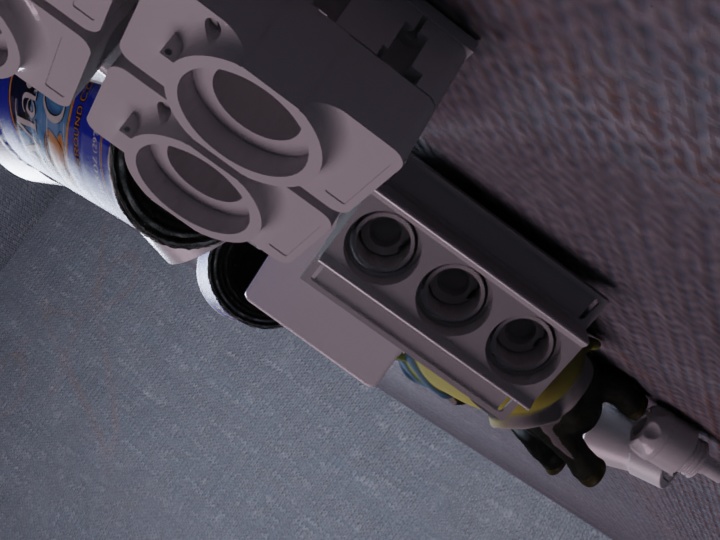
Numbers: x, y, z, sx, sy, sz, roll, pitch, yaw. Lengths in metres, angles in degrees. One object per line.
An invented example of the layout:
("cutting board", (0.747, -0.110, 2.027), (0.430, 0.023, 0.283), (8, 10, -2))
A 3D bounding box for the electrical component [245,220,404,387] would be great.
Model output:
("electrical component", (0.000, 0.000, 0.590), (0.100, 0.099, 0.048), (35, -156, 3))

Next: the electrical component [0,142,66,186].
("electrical component", (-0.200, -0.109, 0.746), (0.060, 0.108, 0.108), (18, 164, 44))

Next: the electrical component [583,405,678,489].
("electrical component", (0.200, 0.130, 0.779), (0.065, 0.044, 0.044), (23, 167, 36))

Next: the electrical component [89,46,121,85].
("electrical component", (-0.112, -0.117, 0.461), (0.061, 0.061, 0.096), (39, 171, -35))

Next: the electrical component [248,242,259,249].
("electrical component", (-0.105, -0.074, 0.729), (0.109, 0.056, 0.108), (33, 173, 14))

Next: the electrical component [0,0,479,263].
("electrical component", (-0.072, -0.086, 0.351), (0.186, 0.060, 0.105), (36, 151, -10))

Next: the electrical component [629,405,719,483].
("electrical component", (0.203, 0.113, 0.677), (0.061, 0.035, 0.035), (32, 173, -1))

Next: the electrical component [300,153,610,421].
("electrical component", (0.045, 0.004, 0.516), (0.121, 0.078, 0.063), (36, -162, -8))

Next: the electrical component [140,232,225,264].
("electrical component", (-0.122, -0.047, 0.844), (0.064, 0.099, 0.099), (44, 170, -22))
